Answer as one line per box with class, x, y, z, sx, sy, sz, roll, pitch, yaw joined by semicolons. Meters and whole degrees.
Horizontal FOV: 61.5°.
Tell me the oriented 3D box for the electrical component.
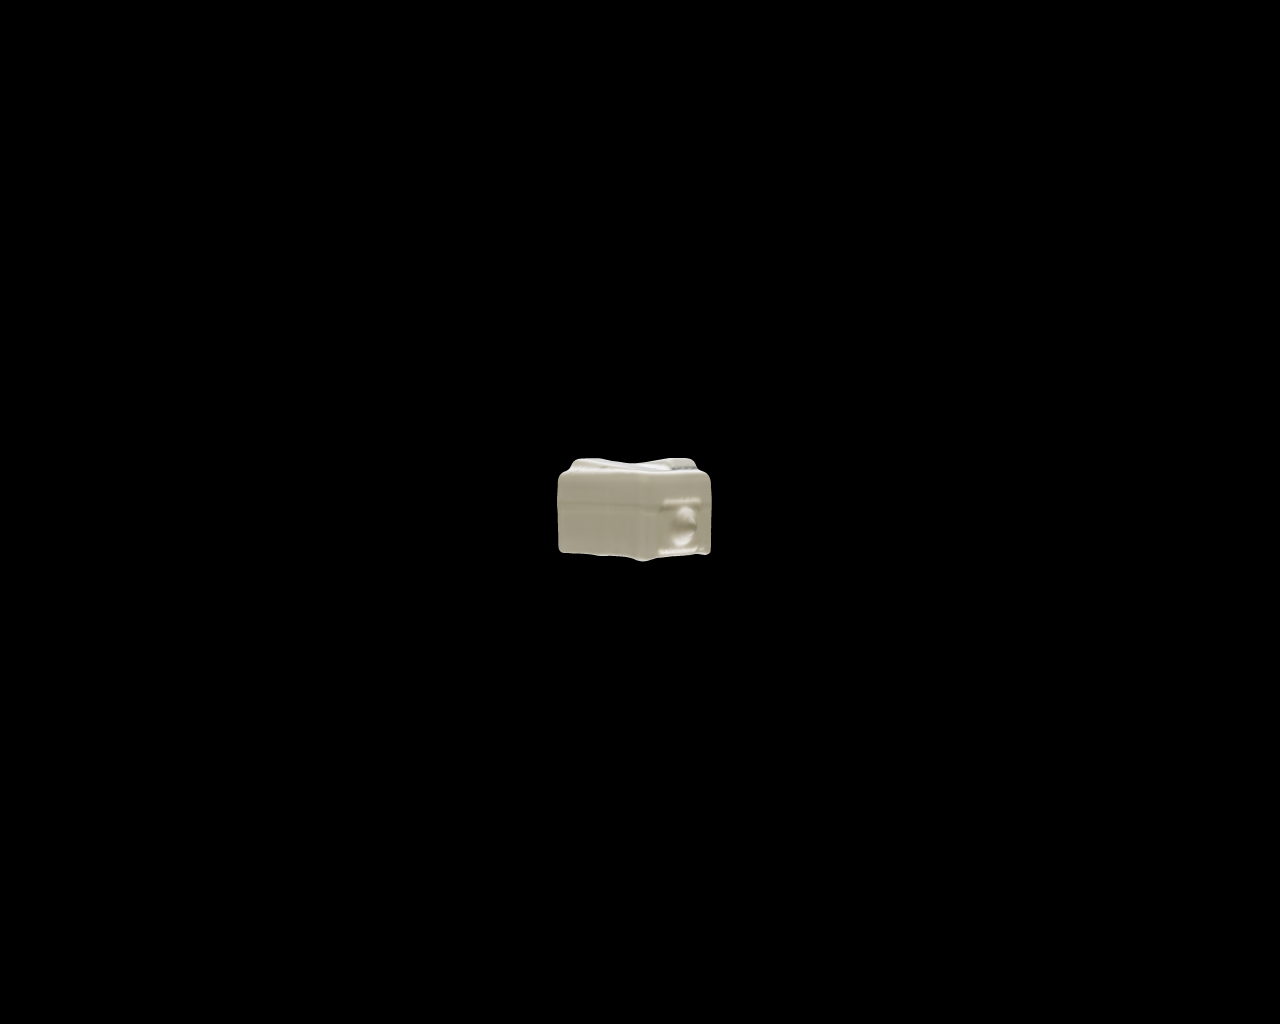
electrical component;0.001;-0.003;0.650;0.062;0.061;0.096;-2;3;-43
